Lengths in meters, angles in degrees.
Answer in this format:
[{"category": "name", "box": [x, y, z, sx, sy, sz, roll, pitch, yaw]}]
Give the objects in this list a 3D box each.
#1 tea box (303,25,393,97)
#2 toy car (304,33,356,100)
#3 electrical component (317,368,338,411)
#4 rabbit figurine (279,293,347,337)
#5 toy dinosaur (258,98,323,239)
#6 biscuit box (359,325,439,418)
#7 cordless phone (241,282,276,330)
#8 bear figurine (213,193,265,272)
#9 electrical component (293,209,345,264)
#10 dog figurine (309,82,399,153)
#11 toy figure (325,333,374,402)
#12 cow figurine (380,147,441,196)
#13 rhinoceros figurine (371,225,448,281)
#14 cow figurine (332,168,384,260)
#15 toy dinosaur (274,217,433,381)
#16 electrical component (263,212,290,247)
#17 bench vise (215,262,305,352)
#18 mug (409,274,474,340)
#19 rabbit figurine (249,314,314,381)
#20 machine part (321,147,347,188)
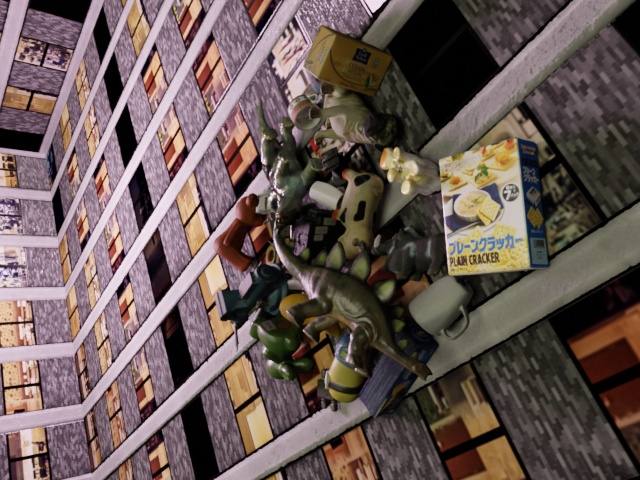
[{"category": "tea box", "box": [0.061, -0.378, 1.144, 0.068, 0.169, 0.098, 50, 125, 40]}, {"category": "toy car", "box": [0.019, -0.406, 1.247, 0.161, 0.103, 0.109, -39, 61, 43]}, {"category": "electrical component", "box": [0.021, 0.350, 1.259, 0.063, 0.021, 0.094, -7, 82, 49]}, {"category": "rabbit figurine", "box": [-0.003, 0.159, 1.186, 0.163, 0.173, 0.121, 20, 99, 53]}, {"category": "toy dinosaur", "box": [-0.094, -0.177, 1.360, 0.405, 0.131, 0.192, -113, 32, -42]}, {"category": "biscuit box", "box": [0.156, 0.263, 1.079, 0.063, 0.059, 0.202, 50, 124, 40]}, {"category": "cordless phone", "box": [-0.161, 0.150, 1.442, 0.184, 0.088, 0.146, 52, 126, 42]}, {"category": "bear figurine", "box": [-0.205, -0.027, 1.497, 0.196, 0.132, 0.120, -53, 7, -4]}, {"category": "electrical component", "box": [-0.003, -0.004, 1.237, 0.058, 0.115, 0.134, 20, 104, 45]}, {"category": "dog figurine", "box": [0.093, -0.275, 1.181, 0.191, 0.121, 0.172, 10, 64, 19]}, {"category": "toy figure", "box": [0.068, 0.269, 1.167, 0.089, 0.082, 0.180, 42, 116, 44]}, {"category": "cow figurine", "box": [0.185, -0.140, 1.057, 0.167, 0.098, 0.068, -122, 43, -58]}, {"category": "rhinoceros figurine", "box": [0.181, 0.025, 1.051, 0.190, 0.073, 0.112, -3, 84, 47]}, {"category": "cow figurine", "box": [0.089, -0.049, 1.161, 0.127, 0.085, 0.194, 27, 106, 51]}, {"category": "toy dinosaur", "box": [0.035, 0.112, 1.071, 0.472, 0.105, 0.198, 34, 75, 26]}, {"category": "electrical component", "box": [-0.104, -0.030, 1.396, 0.045, 0.078, 0.102, 102, 149, -77]}, {"category": "bench vise", "box": [-0.115, 0.138, 1.266, 0.129, 0.240, 0.223, 60, 135, 39]}, {"category": "mug", "box": [0.232, 0.120, 0.984, 0.107, 0.080, 0.110, -53, 46, 23]}, {"category": "rabbit figurine", "box": [-0.087, 0.282, 1.347, 0.159, 0.121, 0.170, 31, 130, 38]}, {"category": "machine part", "box": [0.036, -0.164, 1.200, 0.039, 0.139, 0.084, -1, 82, 14]}]
